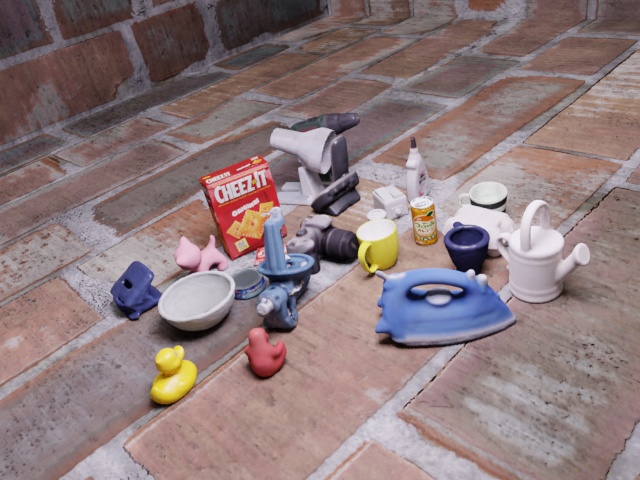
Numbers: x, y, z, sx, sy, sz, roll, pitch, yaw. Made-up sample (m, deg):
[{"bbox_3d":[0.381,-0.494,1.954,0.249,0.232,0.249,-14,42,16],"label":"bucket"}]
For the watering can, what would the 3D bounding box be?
[{"bbox_3d":[0.414,0.015,1.077,0.172,0.194,0.101,4,36,25],"label":"watering can"}]

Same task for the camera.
[{"bbox_3d":[0.012,0.005,1.324,0.136,0.101,0.143,12,40,34],"label":"camera"}]

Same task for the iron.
[{"bbox_3d":[0.225,0.105,1.054,0.258,0.142,0.118,-6,33,11],"label":"iron"}]

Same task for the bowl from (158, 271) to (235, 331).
[{"bbox_3d":[-0.255,0.142,1.229,0.167,0.075,0.167,-9,32,6],"label":"bowl"}]

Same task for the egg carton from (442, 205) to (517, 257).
[{"bbox_3d":[0.353,-0.021,1.273,0.149,0.069,0.107,18,44,40],"label":"egg carton"}]

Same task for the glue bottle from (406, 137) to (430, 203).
[{"bbox_3d":[0.245,-0.183,1.466,0.037,0.173,0.078,11,39,33],"label":"glue bottle"}]

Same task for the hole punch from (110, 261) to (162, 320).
[{"bbox_3d":[-0.428,0.114,1.319,0.101,0.091,0.108,-33,37,-29],"label":"hole punch"}]

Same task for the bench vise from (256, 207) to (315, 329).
[{"bbox_3d":[-0.074,0.057,1.161,0.121,0.220,0.207,-10,32,5],"label":"bench vise"}]

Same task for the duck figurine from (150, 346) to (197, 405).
[{"bbox_3d":[-0.281,0.245,1.068,0.077,0.086,0.105,5,36,27],"label":"duck figurine"}]

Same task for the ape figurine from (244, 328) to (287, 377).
[{"bbox_3d":[-0.107,0.202,1.067,0.077,0.092,0.076,1,35,21],"label":"ape figurine"}]

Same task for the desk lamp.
[{"bbox_3d":[-0.046,-0.207,1.568,0.202,0.214,0.118,3,36,24],"label":"desk lamp"}]

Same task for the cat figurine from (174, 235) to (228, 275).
[{"bbox_3d":[-0.292,0.038,1.364,0.067,0.118,0.128,19,44,40],"label":"cat figurine"}]

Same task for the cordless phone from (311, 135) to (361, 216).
[{"bbox_3d":[0.032,-0.172,1.514,0.093,0.185,0.148,15,42,37],"label":"cordless phone"}]

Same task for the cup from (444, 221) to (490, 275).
[{"bbox_3d":[0.304,0.022,1.200,0.091,0.095,0.117,-14,32,-1],"label":"cup"}]

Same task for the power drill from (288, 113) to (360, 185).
[{"bbox_3d":[0.022,-0.263,1.637,0.228,0.209,0.076,4,36,25],"label":"power drill"}]
